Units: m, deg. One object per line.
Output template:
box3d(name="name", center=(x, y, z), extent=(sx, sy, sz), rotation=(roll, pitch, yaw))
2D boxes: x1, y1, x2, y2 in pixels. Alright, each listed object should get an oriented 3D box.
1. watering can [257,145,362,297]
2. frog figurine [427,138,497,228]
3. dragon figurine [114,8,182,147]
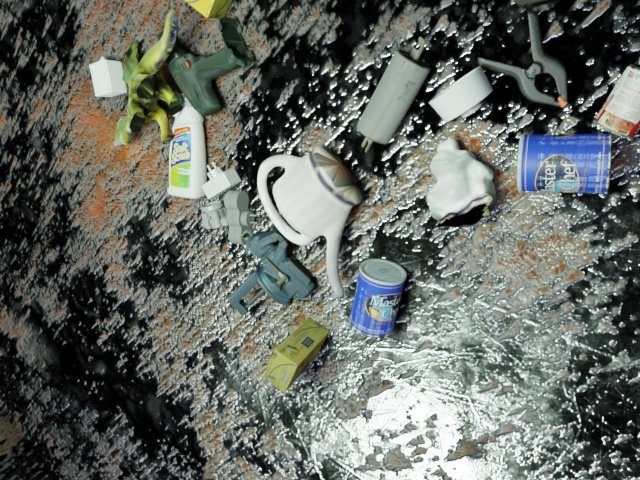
box3d(name="watering can", center=(0.003, -0.057, 1.130), extent=(0.221, 0.105, 0.348), rotation=(-39, 87, 32))
box3d(name="frog figurine", center=(0.264, -0.109, 0.997), extent=(0.135, 0.122, 0.163), rotation=(-41, 51, 41))
box3d(name="dragon figurine", center=(-0.421, -0.382, 1.213), extent=(0.247, 0.122, 0.402), rotation=(48, 126, 33))
